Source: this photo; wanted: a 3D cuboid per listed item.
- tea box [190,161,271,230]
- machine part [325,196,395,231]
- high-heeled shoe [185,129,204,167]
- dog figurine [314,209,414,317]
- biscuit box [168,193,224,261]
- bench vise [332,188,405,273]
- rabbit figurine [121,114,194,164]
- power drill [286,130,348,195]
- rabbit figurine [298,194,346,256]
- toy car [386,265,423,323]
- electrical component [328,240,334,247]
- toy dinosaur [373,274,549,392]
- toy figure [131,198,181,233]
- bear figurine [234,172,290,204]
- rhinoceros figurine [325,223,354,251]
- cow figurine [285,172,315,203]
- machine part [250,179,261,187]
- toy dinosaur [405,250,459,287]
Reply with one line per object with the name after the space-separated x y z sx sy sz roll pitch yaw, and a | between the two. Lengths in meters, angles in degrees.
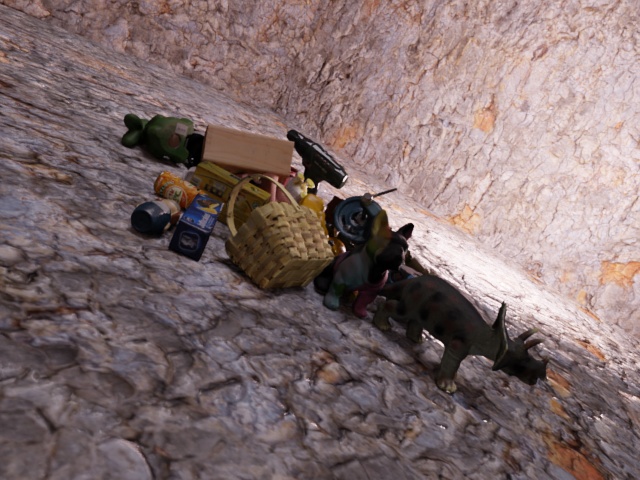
-0.209 -0.095 1.207 0.170 0.098 0.068 29 16 -3 | tea box
0.115 -0.037 1.543 0.201 0.087 0.201 32 1 16 | machine part
-0.320 -0.230 1.412 0.249 0.086 0.145 52 -1 17 | high-heeled shoe
0.092 0.036 1.077 0.108 0.219 0.192 25 16 -24 | dog figurine
-0.231 -0.030 1.018 0.059 0.062 0.203 24 15 -11 | biscuit box
0.113 -0.025 1.226 0.224 0.129 0.240 58 -13 21 | bench vise
-0.443 -0.270 1.407 0.170 0.121 0.159 16 13 34 | rabbit figurine
-0.045 -0.188 1.598 0.232 0.207 0.086 34 10 11 | power drill
-0.003 -0.004 1.253 0.173 0.122 0.162 44 13 -17 | rabbit figurine
0.201 0.130 1.176 0.109 0.103 0.162 15 25 -51 | toy car
-0.030 0.019 1.139 0.078 0.102 0.045 28 26 -31 | electrical component
0.232 0.142 1.024 0.405 0.192 0.131 40 17 33 | toy dinosaur
-0.291 -0.046 0.983 0.154 0.058 0.064 -58 125 -77 | toy figure
-0.122 -0.105 1.340 0.120 0.131 0.196 6 12 25 | bear figurine
0.079 0.015 1.378 0.190 0.073 0.112 34 44 -23 | rhinoceros figurine
-0.060 -0.099 1.502 0.068 0.098 0.167 26 41 -38 | cow figurine
-0.175 -0.181 1.418 0.056 0.179 0.179 7 1 34 | machine part
0.262 0.112 1.361 0.198 0.105 0.472 27 22 -34 | toy dinosaur
